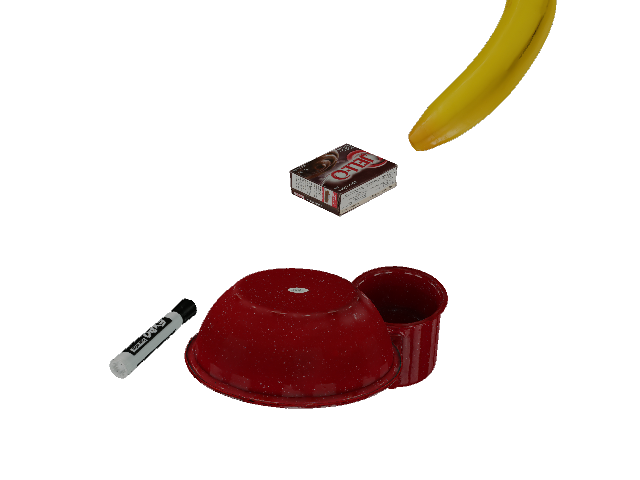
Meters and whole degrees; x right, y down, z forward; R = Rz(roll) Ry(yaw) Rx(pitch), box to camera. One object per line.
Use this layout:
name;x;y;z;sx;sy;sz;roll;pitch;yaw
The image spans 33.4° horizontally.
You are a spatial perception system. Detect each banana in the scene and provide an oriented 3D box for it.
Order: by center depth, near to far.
banana;0.133;-0.144;0.804;0.070;0.197;0.037;1;-35;46

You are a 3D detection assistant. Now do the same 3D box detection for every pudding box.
pudding box;0.030;-0.079;1.375;0.090;0.039;0.113;26;42;37

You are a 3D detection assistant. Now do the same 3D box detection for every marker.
marker;-0.147;0.085;0.958;0.020;0.020;0.121;0;24;28

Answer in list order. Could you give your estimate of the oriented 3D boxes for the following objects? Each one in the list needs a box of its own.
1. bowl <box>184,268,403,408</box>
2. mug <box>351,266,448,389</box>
bowl;-0.018;0.061;0.779;0.162;0.055;0.162;3;19;-1
mug;0.070;0.090;0.996;0.093;0.081;0.117;2;34;3
